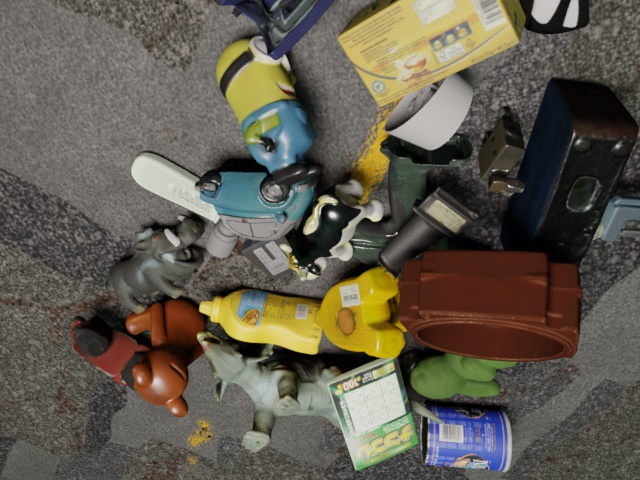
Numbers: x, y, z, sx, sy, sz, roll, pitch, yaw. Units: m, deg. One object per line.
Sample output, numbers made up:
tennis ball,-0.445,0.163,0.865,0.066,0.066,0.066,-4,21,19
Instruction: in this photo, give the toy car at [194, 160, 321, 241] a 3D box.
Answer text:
toy car,-0.079,-0.049,0.707,0.162,0.109,0.102,0,110,11

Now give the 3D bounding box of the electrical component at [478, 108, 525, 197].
electrical component,0.225,-0.102,0.656,0.045,0.102,0.078,16,134,-9

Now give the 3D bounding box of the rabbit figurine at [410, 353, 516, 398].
rabbit figurine,0.220,0.180,0.834,0.170,0.121,0.159,-40,135,11

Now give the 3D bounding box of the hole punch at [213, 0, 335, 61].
hole punch,-0.034,-0.261,0.561,0.092,0.116,0.142,41,117,-12

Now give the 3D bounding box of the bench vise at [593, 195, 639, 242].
bench vise,0.450,-0.027,0.666,0.241,0.129,0.223,3,125,-4

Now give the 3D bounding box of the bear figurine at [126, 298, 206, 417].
bear figurine,-0.248,0.185,0.836,0.132,0.196,0.120,-30,119,24

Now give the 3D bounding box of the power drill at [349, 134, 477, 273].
power drill,0.149,-0.037,0.723,0.232,0.086,0.207,6,132,5

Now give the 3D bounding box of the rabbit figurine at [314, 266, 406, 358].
rabbit figurine,0.088,0.114,0.792,0.173,0.122,0.162,-4,162,-40

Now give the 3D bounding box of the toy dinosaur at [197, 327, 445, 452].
toy dinosaur,-0.014,0.240,0.880,0.405,0.192,0.131,13,113,-18

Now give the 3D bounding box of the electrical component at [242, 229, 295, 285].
electrical component,-0.073,0.000,0.783,0.075,0.048,0.119,-23,120,19

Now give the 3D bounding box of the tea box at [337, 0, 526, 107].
tea box,0.117,-0.225,0.572,0.170,0.068,0.098,-14,123,38

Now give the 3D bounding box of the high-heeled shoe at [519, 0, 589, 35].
high-heeled shoe,0.247,-0.325,0.511,0.145,0.086,0.248,18,131,-4

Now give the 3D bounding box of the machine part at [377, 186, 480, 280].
machine part,0.127,-0.006,0.678,0.084,0.039,0.139,27,125,-21

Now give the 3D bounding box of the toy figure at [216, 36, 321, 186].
toy figure,-0.062,-0.149,0.620,0.089,0.082,0.180,-18,83,1

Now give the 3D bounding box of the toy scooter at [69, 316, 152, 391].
toy scooter,-0.359,0.182,0.909,0.135,0.075,0.183,16,155,41

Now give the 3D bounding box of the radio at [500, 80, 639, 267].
radio,0.290,-0.062,0.651,0.073,0.131,0.229,7,124,3

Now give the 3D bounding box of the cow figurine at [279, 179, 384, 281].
cow figurine,-0.001,0.000,0.692,0.068,0.098,0.167,50,127,19

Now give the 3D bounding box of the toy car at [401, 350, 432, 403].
toy car,0.144,0.271,0.937,0.089,0.053,0.202,30,117,-12

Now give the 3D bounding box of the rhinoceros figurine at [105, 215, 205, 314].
rhinoceros figurine,-0.243,0.033,0.813,0.190,0.073,0.112,-31,105,26

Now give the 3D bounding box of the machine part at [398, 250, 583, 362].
machine part,0.207,0.087,0.656,0.202,0.087,0.200,2,157,24
